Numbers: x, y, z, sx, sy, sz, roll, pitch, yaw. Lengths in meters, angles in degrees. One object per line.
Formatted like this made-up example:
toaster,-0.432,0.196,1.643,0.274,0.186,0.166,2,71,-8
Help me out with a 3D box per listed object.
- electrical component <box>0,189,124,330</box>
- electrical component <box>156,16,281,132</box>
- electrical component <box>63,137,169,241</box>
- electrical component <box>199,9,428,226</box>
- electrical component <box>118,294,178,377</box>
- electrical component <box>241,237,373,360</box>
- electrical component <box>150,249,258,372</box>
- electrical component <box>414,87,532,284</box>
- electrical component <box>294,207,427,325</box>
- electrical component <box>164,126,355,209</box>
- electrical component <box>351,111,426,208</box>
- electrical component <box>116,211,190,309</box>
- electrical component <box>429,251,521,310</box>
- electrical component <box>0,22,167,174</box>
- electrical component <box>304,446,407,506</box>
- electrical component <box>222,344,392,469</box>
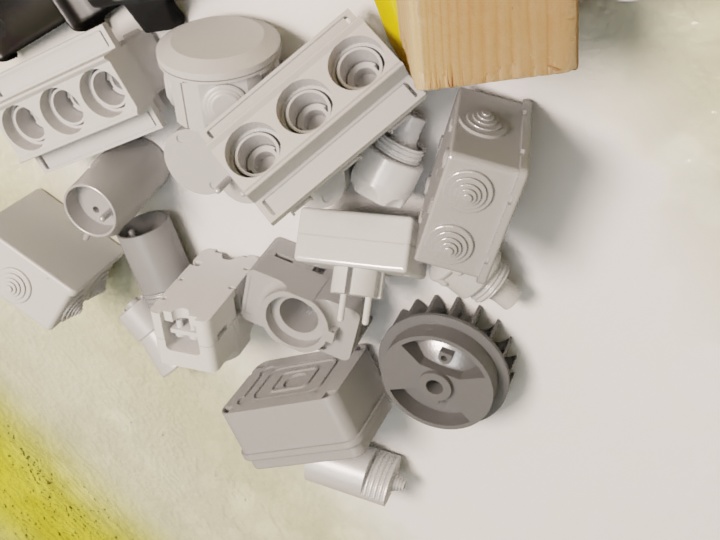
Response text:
electrical component,-0.250,-0.008,0.850,0.100,0.099,0.048,36,117,-2
electrical component,-0.090,-0.130,0.704,0.080,0.080,0.051,12,132,17
electrical component,-0.187,-0.051,0.804,0.043,0.077,0.079,38,130,-3
electrical component,-0.027,-0.091,0.672,0.121,0.063,0.078,-40,71,1
electrical component,-0.168,0.050,0.890,0.044,0.044,0.065,-35,99,38
electrical component,-0.038,0.023,0.800,0.089,0.055,0.050,22,129,10
electrical component,-0.114,0.033,0.820,0.050,0.089,0.055,9,126,19
electrical component,0.070,-0.055,0.670,0.048,0.099,0.099,15,129,-2
electrical component,0.000,0.000,0.750,0.083,0.047,0.075,6,86,21
electrical component,-0.074,-0.070,0.740,0.138,0.073,0.052,8,126,20
electrical component,0.023,-0.076,0.713,0.043,0.043,0.062,28,110,5
electrical component,-0.156,-0.001,0.846,0.043,0.043,0.081,-4,121,27
electrical component,0.082,0.002,0.739,0.062,0.048,0.048,38,130,-12
electrical component,-0.196,-0.125,0.766,0.121,0.063,0.078,-15,115,32
electrical component,-0.001,0.165,0.890,0.081,0.043,0.043,16,128,14
electrical component,-0.040,0.109,0.847,0.113,0.078,0.057,-13,113,31
